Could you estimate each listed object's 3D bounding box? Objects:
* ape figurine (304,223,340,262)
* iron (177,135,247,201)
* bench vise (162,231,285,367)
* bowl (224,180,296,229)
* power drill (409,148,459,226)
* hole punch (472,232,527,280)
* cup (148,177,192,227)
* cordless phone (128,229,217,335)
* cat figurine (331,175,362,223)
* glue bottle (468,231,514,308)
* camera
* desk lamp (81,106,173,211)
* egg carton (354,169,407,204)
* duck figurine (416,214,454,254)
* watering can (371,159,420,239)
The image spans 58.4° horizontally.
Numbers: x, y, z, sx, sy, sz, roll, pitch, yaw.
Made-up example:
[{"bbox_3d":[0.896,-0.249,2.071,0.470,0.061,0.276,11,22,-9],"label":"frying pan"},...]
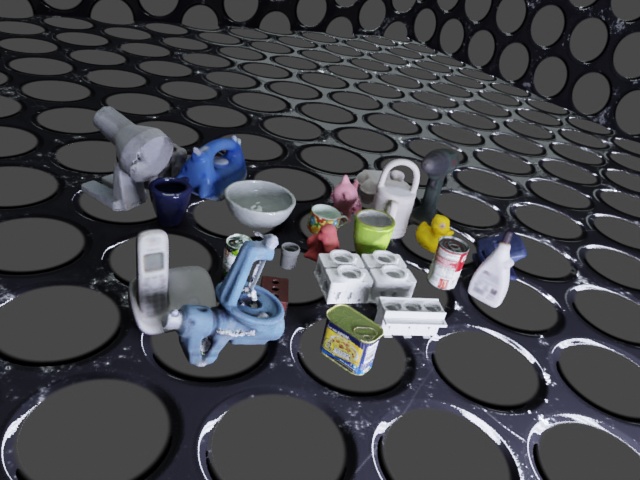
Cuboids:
[{"bbox_3d":[0.011,0.004,1.250,0.076,0.092,0.077,-3,34,-24],"label":"ape figurine"},{"bbox_3d":[-0.252,-0.198,1.442,0.118,0.141,0.259,22,32,16],"label":"iron"},{"bbox_3d":[-0.137,0.098,0.915,0.121,0.220,0.208,32,36,31],"label":"bench vise"},{"bbox_3d":[-0.143,-0.073,1.341,0.167,0.075,0.167,9,31,-5],"label":"bowl"},{"bbox_3d":[0.291,-0.141,1.479,0.075,0.208,0.230,24,32,19],"label":"power drill"},{"bbox_3d":[0.422,0.033,1.353,0.101,0.091,0.108,8,31,-6],"label":"hole punch"},{"bbox_3d":[-0.328,-0.086,1.274,0.091,0.095,0.118,18,31,10],"label":"cup"},{"bbox_3d":[-0.247,0.062,0.969,0.148,0.185,0.093,-12,38,-35],"label":"cordless phone"},{"bbox_3d":[0.068,-0.111,1.437,0.067,0.118,0.128,22,32,17],"label":"cat figurine"},{"bbox_3d":[0.375,0.056,1.216,0.078,0.173,0.037,31,36,29],"label":"glue bottle"},{"bbox_3d":[-0.426,-0.208,1.435,0.136,0.101,0.143,22,32,17],"label":"camera"},{"bbox_3d":[-0.432,-0.175,1.268,0.202,0.213,0.118,26,33,22],"label":"desk lamp"},{"bbox_3d":[0.171,-0.144,1.577,0.150,0.069,0.107,1,32,-18],"label":"egg carton"},{"bbox_3d":[0.285,-0.023,1.402,0.078,0.086,0.104,-12,38,-35],"label":"duck figurine"},{"bbox_3d":[0.182,-0.113,1.407,0.101,0.194,0.172,1,32,-18],"label":"watering can"}]
